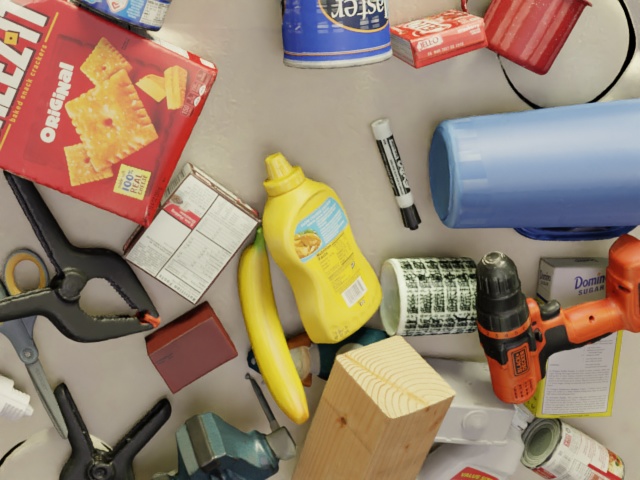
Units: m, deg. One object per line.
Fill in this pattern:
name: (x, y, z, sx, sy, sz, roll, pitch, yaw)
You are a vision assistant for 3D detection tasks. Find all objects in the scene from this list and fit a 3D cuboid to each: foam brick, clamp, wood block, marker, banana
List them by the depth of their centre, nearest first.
clamp: (-0.253, 0.050, 1.028, 0.209, 0.036, 0.164, 35, 78, -28)
banana: (-0.052, 0.089, 1.064, 0.037, 0.070, 0.198, -12, 80, -15)
wood block: (0.046, 0.210, 1.082, 0.090, 0.091, 0.206, -14, 136, -37)
foam brick: (-0.131, 0.108, 1.083, 0.078, 0.051, 0.053, -30, 110, -2)
marker: (0.079, -0.065, 1.089, 0.020, 0.020, 0.121, -22, 110, -4)
clamp: (-0.236, 0.226, 1.106, 0.120, 0.039, 0.171, 20, 99, -7)

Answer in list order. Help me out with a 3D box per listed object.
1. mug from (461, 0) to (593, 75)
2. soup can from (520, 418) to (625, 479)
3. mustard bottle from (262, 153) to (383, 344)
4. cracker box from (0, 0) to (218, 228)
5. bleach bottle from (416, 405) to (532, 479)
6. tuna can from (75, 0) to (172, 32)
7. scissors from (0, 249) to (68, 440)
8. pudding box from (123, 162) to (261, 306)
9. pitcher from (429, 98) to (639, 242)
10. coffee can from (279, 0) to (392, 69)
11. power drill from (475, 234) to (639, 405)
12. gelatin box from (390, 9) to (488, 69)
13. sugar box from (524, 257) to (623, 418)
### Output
mug: (0.191, -0.218, 1.032, 0.117, 0.093, 0.081, 27, 105, -1)
soup can: (0.283, 0.250, 1.204, 0.102, 0.068, 0.068, 33, 98, -19)
mustard bottle: (-0.007, 0.001, 1.059, 0.096, 0.058, 0.191, -41, 115, -38)
cracker box: (-0.222, -0.129, 0.978, 0.213, 0.072, 0.164, 23, 101, -17)
bleach bottle: (0.136, 0.278, 1.187, 0.102, 0.068, 0.251, 39, 94, -21)
tuna can: (-0.177, -0.217, 0.952, 0.086, 0.086, 0.034, 19, 104, -17)
scissors: (-0.277, 0.094, 1.055, 0.096, 0.016, 0.201, -37, 104, -4)
pudding box: (-0.127, -0.005, 1.055, 0.090, 0.039, 0.113, 36, 99, -19)
pitcher: (0.236, -0.065, 1.072, 0.242, 0.145, 0.149, -4, 95, -7)
coffee can: (0.012, -0.234, 0.977, 0.102, 0.103, 0.140, -7, 108, -10)
power drill: (0.245, 0.063, 1.074, 0.187, 0.057, 0.184, -21, 126, -9)
gelatin box: (0.110, -0.194, 1.017, 0.073, 0.089, 0.030, -17, 111, -6)
sugar box: (0.281, 0.107, 1.172, 0.093, 0.048, 0.176, 1, 103, -12)
